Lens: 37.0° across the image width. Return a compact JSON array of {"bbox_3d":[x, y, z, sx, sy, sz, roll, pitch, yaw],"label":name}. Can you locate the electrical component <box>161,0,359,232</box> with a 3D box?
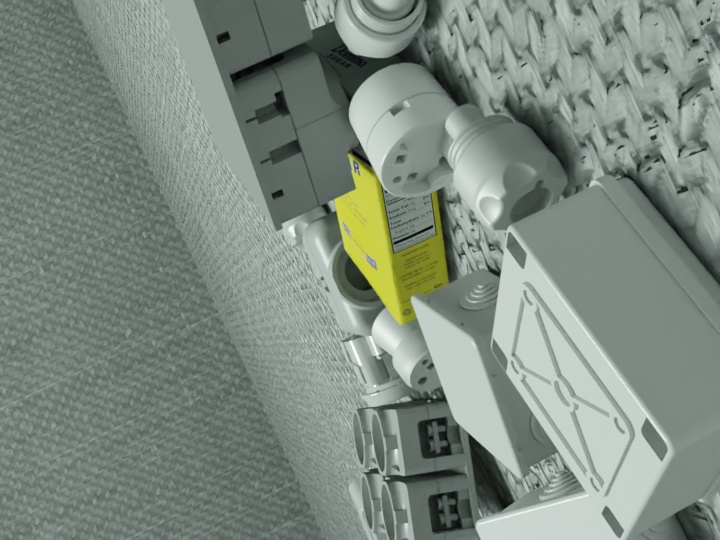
[{"bbox_3d":[-0.062,-0.130,0.577,0.105,0.060,0.186,52,164,48],"label":"electrical component"}]

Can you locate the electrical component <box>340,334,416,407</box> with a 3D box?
[{"bbox_3d":[0.021,0.074,0.866,0.078,0.058,0.057,163,85,-78],"label":"electrical component"}]

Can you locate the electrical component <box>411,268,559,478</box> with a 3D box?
[{"bbox_3d":[0.078,0.053,0.597,0.099,0.048,0.100,69,167,-21],"label":"electrical component"}]

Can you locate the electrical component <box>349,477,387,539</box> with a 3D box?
[{"bbox_3d":[0.045,0.255,1.081,0.057,0.078,0.113,-133,21,-63],"label":"electrical component"}]

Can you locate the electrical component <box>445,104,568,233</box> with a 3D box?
[{"bbox_3d":[0.060,-0.049,0.481,0.062,0.043,0.043,58,166,34],"label":"electrical component"}]

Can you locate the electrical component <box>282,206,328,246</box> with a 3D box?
[{"bbox_3d":[-0.057,-0.056,0.966,0.062,0.043,0.043,62,168,17],"label":"electrical component"}]

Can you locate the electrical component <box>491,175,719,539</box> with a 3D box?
[{"bbox_3d":[0.105,0.037,0.432,0.108,0.056,0.108,58,166,28],"label":"electrical component"}]

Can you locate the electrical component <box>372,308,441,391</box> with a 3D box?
[{"bbox_3d":[0.040,0.054,0.772,0.055,0.045,0.045,52,163,43],"label":"electrical component"}]

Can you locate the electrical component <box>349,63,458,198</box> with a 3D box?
[{"bbox_3d":[0.026,-0.073,0.555,0.055,0.055,0.047,82,163,-54],"label":"electrical component"}]

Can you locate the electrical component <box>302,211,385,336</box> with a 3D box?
[{"bbox_3d":[0.000,0.000,0.811,0.095,0.054,0.059,66,168,-5],"label":"electrical component"}]

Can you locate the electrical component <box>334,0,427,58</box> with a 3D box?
[{"bbox_3d":[0.012,-0.131,0.523,0.043,0.043,0.062,64,167,3],"label":"electrical component"}]

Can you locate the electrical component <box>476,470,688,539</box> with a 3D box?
[{"bbox_3d":[0.119,0.149,0.538,0.100,0.048,0.099,-31,83,47],"label":"electrical component"}]

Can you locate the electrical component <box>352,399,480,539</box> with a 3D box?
[{"bbox_3d":[0.039,0.163,0.881,0.186,0.060,0.105,142,121,-78],"label":"electrical component"}]
